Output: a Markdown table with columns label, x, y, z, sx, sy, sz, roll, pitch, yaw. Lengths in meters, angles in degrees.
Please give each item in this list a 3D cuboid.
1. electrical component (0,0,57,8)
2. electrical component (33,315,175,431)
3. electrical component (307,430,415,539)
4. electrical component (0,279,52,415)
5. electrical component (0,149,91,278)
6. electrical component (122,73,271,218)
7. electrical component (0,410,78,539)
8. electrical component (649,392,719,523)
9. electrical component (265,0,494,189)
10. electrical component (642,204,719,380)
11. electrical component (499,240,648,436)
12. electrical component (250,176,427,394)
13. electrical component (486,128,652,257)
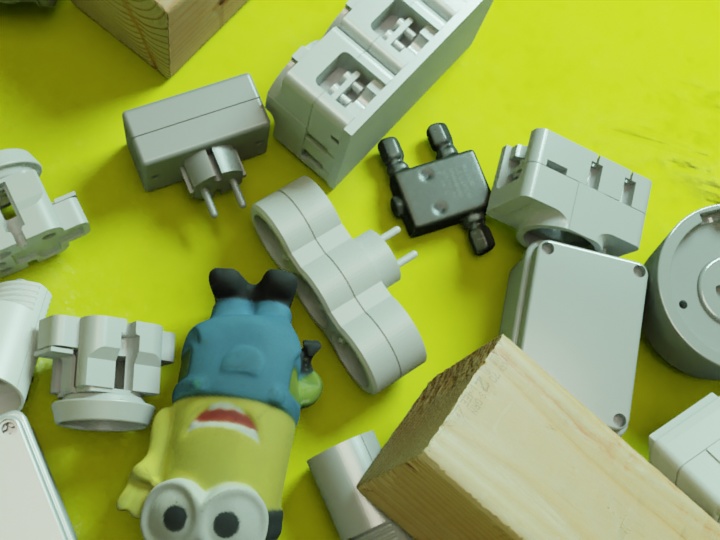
| label | x | y | z | sx | sy | sz | roll | pitch | yaw |
| --- | --- | --- | --- | --- | --- | --- | --- | --- | --- |
| electrical component | -0.218 | -0.206 | 0.677 | 0.051 | 0.080 | 0.080 | -2 | 74 | -4 |
| electrical component | -0.145 | 0.061 | 0.614 | 0.078 | 0.058 | 0.057 | 13 | 70 | -39 |
| electrical component | 0.005 | 0.139 | 0.623 | 0.043 | 0.043 | 0.081 | -22 | 78 | -14 |
| electrical component | -0.204 | 0.038 | 0.616 | 0.043 | 0.043 | 0.081 | 9 | 48 | -6 |
| electrical component | -0.209 | -0.035 | 0.638 | 0.078 | 0.058 | 0.057 | -25 | 81 | -14 |
| electrical component | -0.095 | -0.069 | 0.670 | 0.083 | 0.047 | 0.075 | -20 | 78 | -14 |
| electrical component | -0.213 | 0.148 | 0.581 | 0.109 | 0.056 | 0.108 | -23 | 78 | -14 |
| electrical component | 0.209 | 0.126 | 0.639 | 0.062 | 0.096 | 0.061 | -30 | 52 | -16 |
| electrical component | 0.013 | -0.137 | 0.684 | 0.062 | 0.089 | 0.150 | 41 | 72 | 5 |
| electrical component | 0.229 | 0.018 | 0.684 | 0.108 | 0.060 | 0.108 | 2 | 73 | -8 |
| electrical component | 0.128 | 0.045 | 0.663 | 0.078 | 0.057 | 0.113 | 14 | 72 | -4 |
| electrical component | 0.000 | 0.000 | 0.660 | 0.074 | 0.052 | 0.138 | -31 | 80 | -16 |
| electrical component | 0.132 | -0.042 | 0.683 | 0.089 | 0.050 | 0.055 | 22 | 71 | -19 |
